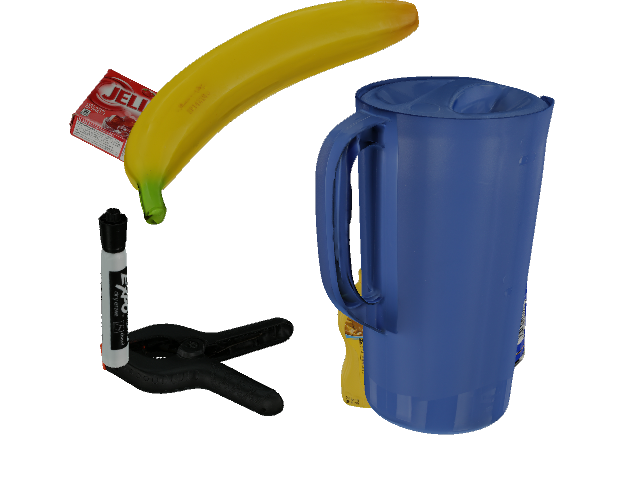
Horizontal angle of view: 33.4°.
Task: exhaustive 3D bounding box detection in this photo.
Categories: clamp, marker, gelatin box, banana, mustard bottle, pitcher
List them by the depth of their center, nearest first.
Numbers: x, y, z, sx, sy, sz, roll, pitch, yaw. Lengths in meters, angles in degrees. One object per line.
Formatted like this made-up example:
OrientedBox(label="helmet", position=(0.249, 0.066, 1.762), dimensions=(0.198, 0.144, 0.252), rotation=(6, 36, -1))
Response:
OrientedBox(label="banana", position=(-0.035, -0.079, 0.562), dimensions=(0.070, 0.197, 0.037), rotation=(39, -25, 23))
OrientedBox(label="marker", position=(-0.142, 0.033, 0.733), dimensions=(0.020, 0.121, 0.020), rotation=(4, 29, -2))
OrientedBox(label="pitcher", position=(0.079, 0.011, 0.752), dimensions=(0.149, 0.243, 0.145), rotation=(4, 20, 9))
OrientedBox(label="clamp", position=(-0.104, 0.100, 0.942), dimensions=(0.171, 0.039, 0.120), rotation=(10, 27, 8))
OrientedBox(label="gelatin box", position=(-0.166, -0.105, 0.943), dimensions=(0.089, 0.073, 0.030), rotation=(28, -45, -3))
OrientedBox(label="mustard bottle", position=(0.069, 0.106, 1.287), dimensions=(0.096, 0.192, 0.058), rotation=(-3, 20, 2))

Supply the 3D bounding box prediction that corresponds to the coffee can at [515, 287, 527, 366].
OrientedBox(label="coffee can", position=(0.134, 0.036, 0.954), dimensions=(0.103, 0.140, 0.103), rotation=(-2, 23, 1))
